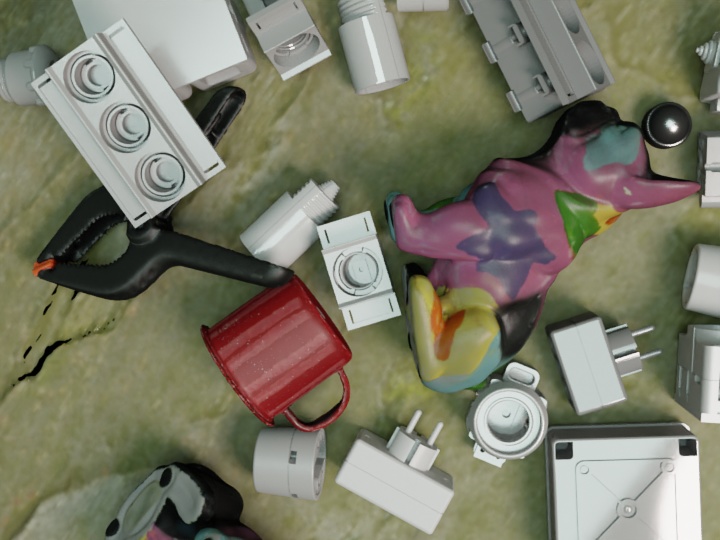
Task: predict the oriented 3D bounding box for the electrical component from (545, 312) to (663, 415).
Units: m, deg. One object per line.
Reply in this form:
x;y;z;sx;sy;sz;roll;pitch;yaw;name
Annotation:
0.187;0.063;0.805;0.077;0.047;0.065;-19;91;5;electrical component

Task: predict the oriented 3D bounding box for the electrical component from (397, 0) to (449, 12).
0.029;-0.262;0.802;0.074;0.052;0.138;0;92;5;electrical component

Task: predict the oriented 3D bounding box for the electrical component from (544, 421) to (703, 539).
0.196;0.172;0.804;0.109;0.056;0.108;-2;92;5;electrical component

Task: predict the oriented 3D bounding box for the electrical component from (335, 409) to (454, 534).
0.036;0.144;0.821;0.083;0.047;0.075;28;94;3;electrical component

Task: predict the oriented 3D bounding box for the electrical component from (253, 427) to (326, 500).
-0.054;0.147;0.826;0.047;0.055;0.055;3;93;8;electrical component

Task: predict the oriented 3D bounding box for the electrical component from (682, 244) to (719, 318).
0.267;0.009;0.793;0.047;0.055;0.055;11;93;8;electrical component

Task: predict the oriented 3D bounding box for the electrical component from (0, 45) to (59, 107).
-0.265;-0.148;0.836;0.062;0.048;0.048;-5;92;11;electrical component

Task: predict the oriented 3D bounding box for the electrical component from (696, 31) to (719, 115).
0.290;-0.141;0.781;0.096;0.062;0.061;12;94;4;electrical component

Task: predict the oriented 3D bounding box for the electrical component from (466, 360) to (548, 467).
0.111;0.110;0.809;0.058;0.057;0.078;22;94;4;electrical component

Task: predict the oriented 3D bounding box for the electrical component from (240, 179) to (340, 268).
-0.048;-0.038;0.823;0.081;0.043;0.043;-43;89;5;electrical component

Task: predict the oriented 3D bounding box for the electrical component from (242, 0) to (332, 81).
-0.057;-0.185;0.805;0.042;0.081;0.063;-27;68;5;electrical component

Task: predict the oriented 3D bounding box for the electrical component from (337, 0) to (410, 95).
0.007;-0.178;0.812;0.043;0.043;0.081;-15;91;5;electrical component

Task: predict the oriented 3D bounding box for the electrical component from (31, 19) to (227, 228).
-0.160;-0.103;0.760;0.079;0.063;0.121;-33;101;7;electrical component

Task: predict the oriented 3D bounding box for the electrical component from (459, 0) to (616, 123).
0.127;-0.175;0.788;0.063;0.079;0.121;-26;90;35;electrical component

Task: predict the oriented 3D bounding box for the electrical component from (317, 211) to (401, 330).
0.000;0.000;0.810;0.042;0.064;0.081;-16;91;4;electrical component

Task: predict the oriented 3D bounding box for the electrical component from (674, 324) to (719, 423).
0.313;0.075;0.774;0.150;0.089;0.061;3;93;4;electrical component

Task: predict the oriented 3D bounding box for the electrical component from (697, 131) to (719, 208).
0.280;-0.079;0.792;0.055;0.048;0.066;-1;104;7;electrical component

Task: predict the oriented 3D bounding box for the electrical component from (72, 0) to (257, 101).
-0.162;-0.222;0.816;0.105;0.060;0.186;-21;91;5;electrical component
